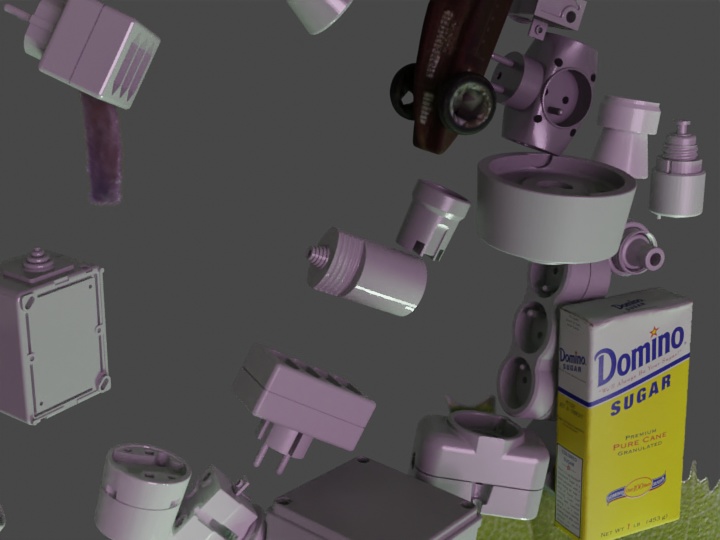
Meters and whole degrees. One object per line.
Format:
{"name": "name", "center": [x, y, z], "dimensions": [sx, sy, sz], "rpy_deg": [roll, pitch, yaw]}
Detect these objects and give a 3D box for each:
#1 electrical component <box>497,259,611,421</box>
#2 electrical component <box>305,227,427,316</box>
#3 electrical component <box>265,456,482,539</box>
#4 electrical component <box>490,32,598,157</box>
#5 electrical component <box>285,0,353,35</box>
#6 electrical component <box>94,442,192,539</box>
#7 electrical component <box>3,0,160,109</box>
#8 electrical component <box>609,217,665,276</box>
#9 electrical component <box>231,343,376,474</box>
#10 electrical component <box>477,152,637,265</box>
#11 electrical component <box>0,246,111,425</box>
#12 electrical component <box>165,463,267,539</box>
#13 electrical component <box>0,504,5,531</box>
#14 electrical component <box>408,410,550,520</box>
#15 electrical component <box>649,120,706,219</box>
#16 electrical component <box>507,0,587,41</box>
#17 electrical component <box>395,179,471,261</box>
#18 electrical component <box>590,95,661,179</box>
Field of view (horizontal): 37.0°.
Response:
{"name": "electrical component", "center": [0.159, 0.048, 0.811], "dimensions": [0.074, 0.052, 0.138], "rpy_deg": [9, 101, -28]}
{"name": "electrical component", "center": [0.000, 0.000, 0.725], "dimensions": [0.081, 0.043, 0.043], "rpy_deg": [19, 96, -29]}
{"name": "electrical component", "center": [0.008, 0.182, 0.727], "dimensions": [0.109, 0.109, 0.056], "rpy_deg": [-16, 117, -52]}
{"name": "electrical component", "center": [0.118, -0.127, 0.744], "dimensions": [0.079, 0.044, 0.077], "rpy_deg": [16, 98, -29]}
{"name": "electrical component", "center": [-0.038, -0.181, 0.655], "dimensions": [0.065, 0.044, 0.044], "rpy_deg": [40, 86, -25]}
{"name": "electrical component", "center": [-0.142, 0.145, 0.694], "dimensions": [0.055, 0.055, 0.047], "rpy_deg": [11, 104, -28]}
{"name": "electrical component", "center": [-0.161, -0.129, 0.601], "dimensions": [0.077, 0.065, 0.047], "rpy_deg": [25, 94, 0]}
{"name": "electrical component", "center": [0.202, -0.016, 0.807], "dimensions": [0.048, 0.062, 0.048], "rpy_deg": [-7, 108, -23]}
{"name": "electrical component", "center": [-0.047, 0.103, 0.731], "dimensions": [0.083, 0.047, 0.075], "rpy_deg": [26, 93, -30]}
{"name": "electrical component", "center": [0.132, -0.038, 0.744], "dimensions": [0.108, 0.108, 0.060], "rpy_deg": [-6, 113, -24]}
{"name": "electrical component", "center": [-0.190, 0.030, 0.624], "dimensions": [0.062, 0.061, 0.096], "rpy_deg": [-26, 124, -51]}
{"name": "electrical component", "center": [-0.094, 0.170, 0.729], "dimensions": [0.066, 0.048, 0.055], "rpy_deg": [-45, 114, 0]}
{"name": "electrical component", "center": [-0.250, 0.153, 0.649], "dimensions": [0.055, 0.048, 0.066], "rpy_deg": [-33, 117, -5]}
{"name": "electrical component", "center": [0.087, 0.140, 0.790], "dimensions": [0.095, 0.053, 0.059], "rpy_deg": [9, 102, -5]}
{"name": "electrical component", "center": [0.244, -0.075, 0.823], "dimensions": [0.040, 0.040, 0.078], "rpy_deg": [-8, 108, -24]}
{"name": "electrical component", "center": [0.122, -0.188, 0.721], "dimensions": [0.048, 0.055, 0.066], "rpy_deg": [12, 99, -28]}
{"name": "electrical component", "center": [0.049, -0.034, 0.742], "dimensions": [0.040, 0.040, 0.046], "rpy_deg": [18, 103, -29]}
{"name": "electrical component", "center": [0.194, -0.098, 0.789], "dimensions": [0.045, 0.045, 0.055], "rpy_deg": [3, 104, -26]}
